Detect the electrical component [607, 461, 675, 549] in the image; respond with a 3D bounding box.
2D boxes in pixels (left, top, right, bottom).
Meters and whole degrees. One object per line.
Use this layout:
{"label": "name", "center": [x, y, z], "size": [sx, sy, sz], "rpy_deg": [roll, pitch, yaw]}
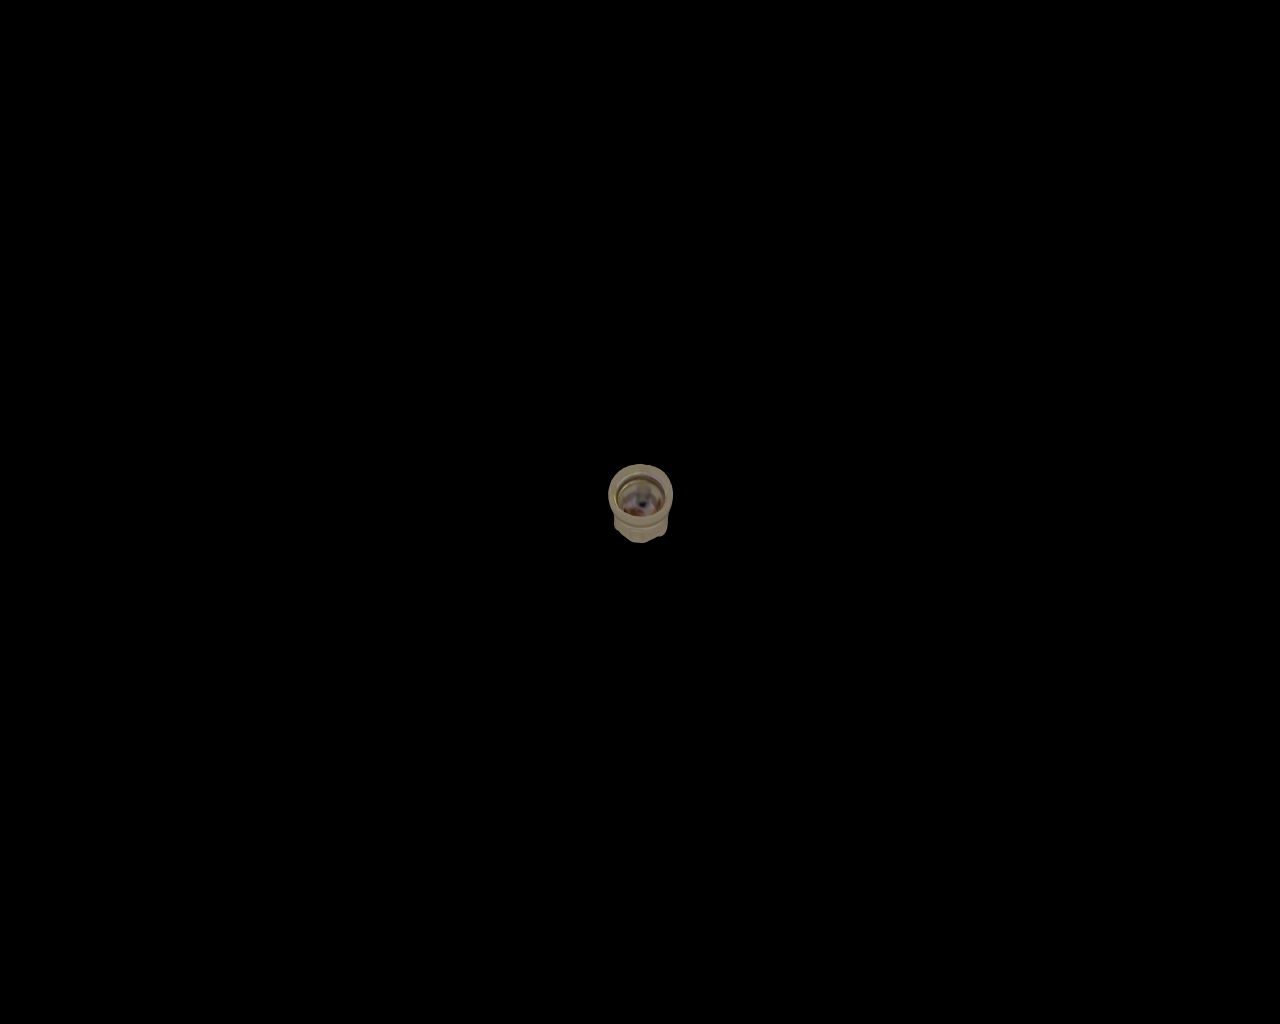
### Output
{"label": "electrical component", "center": [0.001, -0.003, 0.650], "size": [0.040, 0.040, 0.046], "rpy_deg": [0, -27, 0]}
